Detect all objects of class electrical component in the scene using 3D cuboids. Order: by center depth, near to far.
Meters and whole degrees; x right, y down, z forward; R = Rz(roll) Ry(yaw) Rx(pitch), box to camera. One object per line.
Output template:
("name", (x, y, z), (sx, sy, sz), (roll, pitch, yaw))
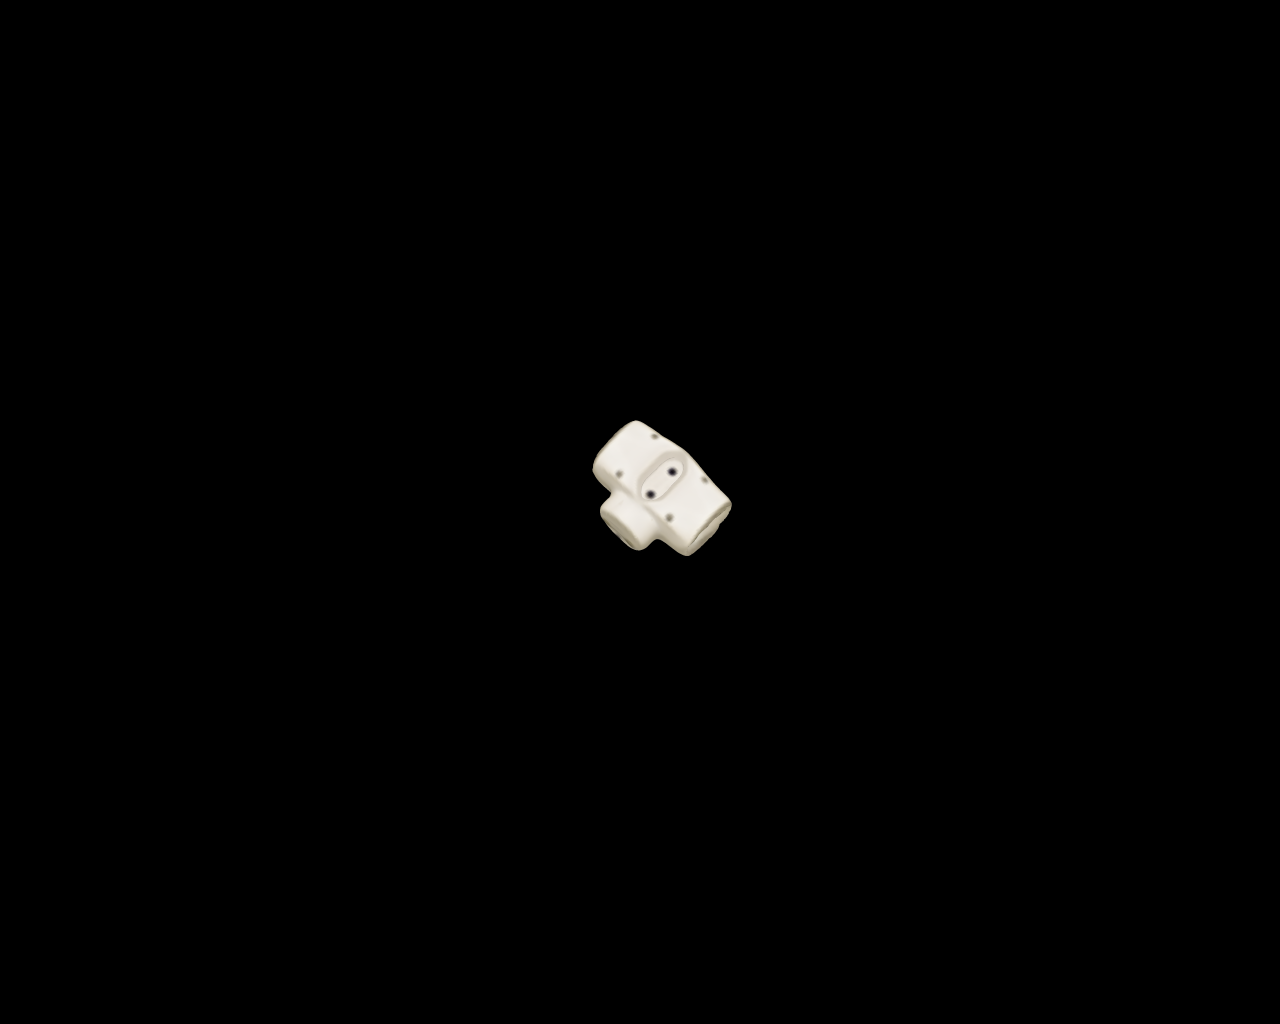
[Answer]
("electrical component", (0.001, -0.003, 0.650), (0.077, 0.079, 0.043), (43, -12, 11))
